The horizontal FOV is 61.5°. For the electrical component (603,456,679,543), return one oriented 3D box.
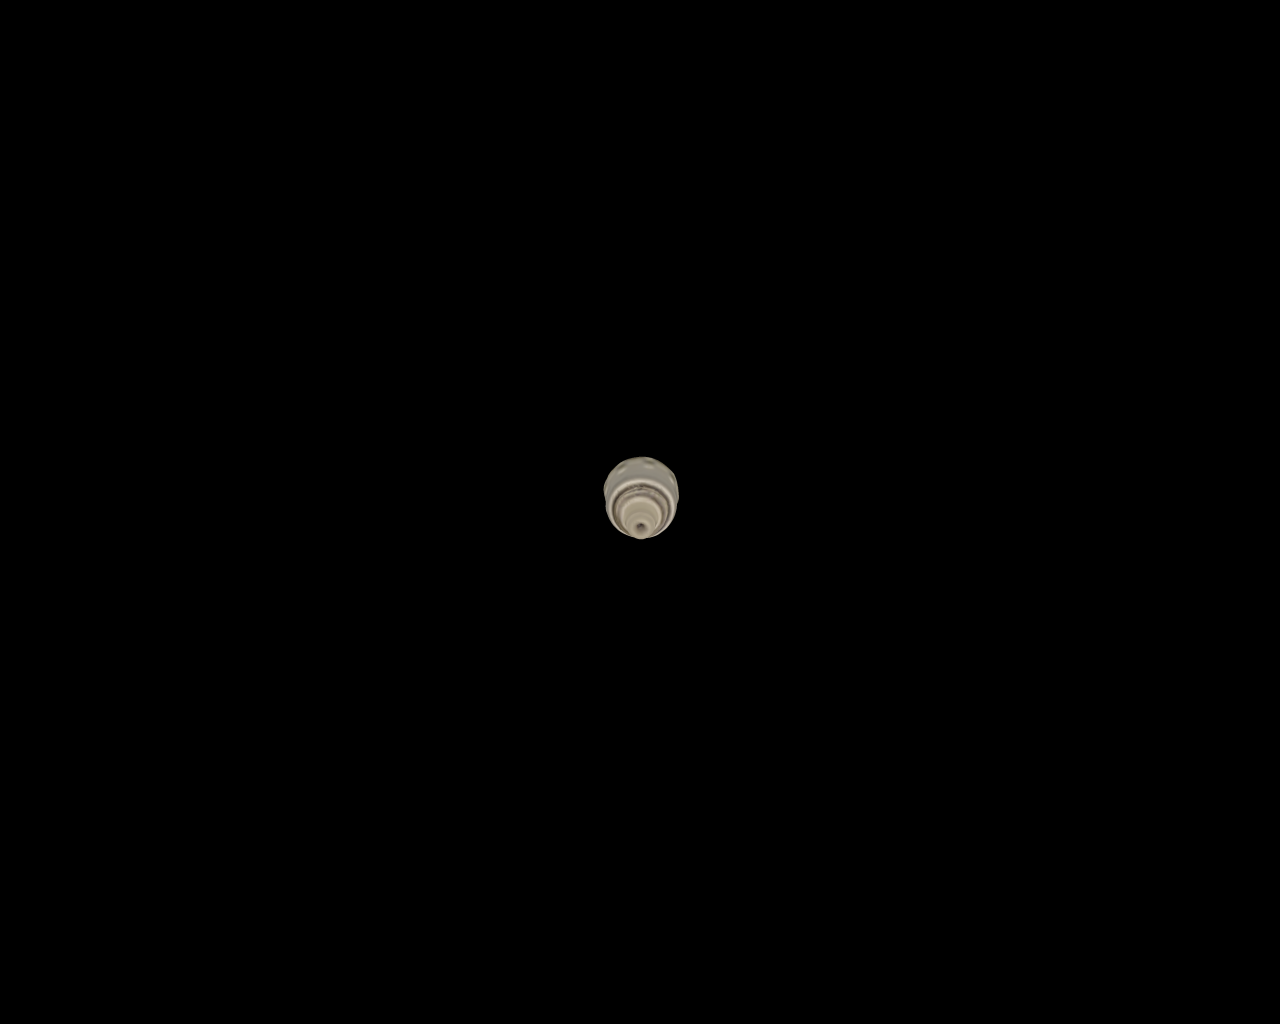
[{"bbox_3d":[0.001,-0.003,0.650,0.048,0.048,0.062,0,25,0],"label":"electrical component"}]
